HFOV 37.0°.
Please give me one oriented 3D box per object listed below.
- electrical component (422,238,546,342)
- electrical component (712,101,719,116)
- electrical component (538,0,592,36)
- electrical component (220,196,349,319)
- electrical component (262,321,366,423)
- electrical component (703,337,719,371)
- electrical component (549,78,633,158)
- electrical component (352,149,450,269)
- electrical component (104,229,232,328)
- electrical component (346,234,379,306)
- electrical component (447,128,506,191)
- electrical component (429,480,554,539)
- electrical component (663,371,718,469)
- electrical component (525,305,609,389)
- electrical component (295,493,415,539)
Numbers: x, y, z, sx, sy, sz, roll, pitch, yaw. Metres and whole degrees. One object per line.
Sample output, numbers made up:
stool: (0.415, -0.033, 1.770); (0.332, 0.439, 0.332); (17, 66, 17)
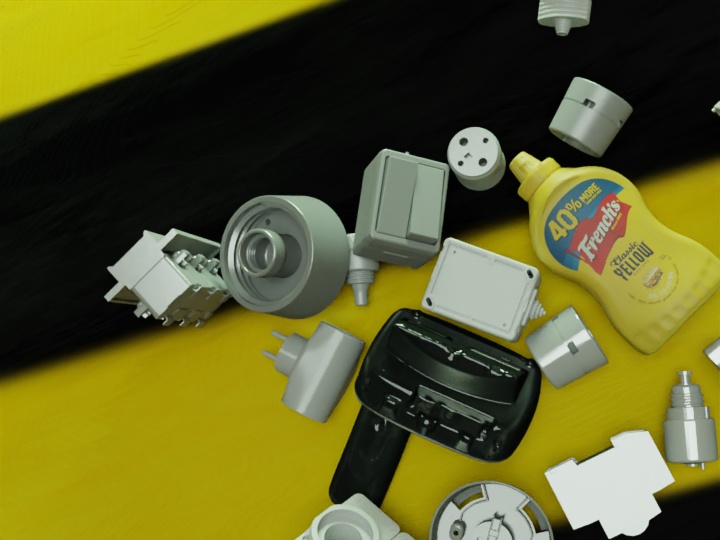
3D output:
electrical component: (0.108, 0.020, 0.889); (0.096, 0.061, 0.061); (20, 88, 14)
electrical component: (0.330, -0.123, 0.845); (0.061, 0.096, 0.062); (-44, 106, 4)
electrical component: (0.176, -0.239, 0.913); (0.043, 0.043, 0.081); (6, 85, 13)
electrical component: (-0.070, -0.013, 0.914); (0.108, 0.060, 0.108); (-2, 86, 32)
electrical component: (-0.047, 0.079, 0.925); (0.079, 0.043, 0.077); (27, 90, 15)
electrical component: (0.318, 0.074, 0.840); (0.057, 0.058, 0.078); (-42, 77, 8)
electrical component: (0.190, -0.125, 0.892); (0.055, 0.055, 0.047); (31, 95, 14)
electrical component: (0.036, -0.057, 0.898); (0.062, 0.061, 0.096); (13, 72, -13)
electrical component: (-0.156, 0.010, 0.916); (0.079, 0.121, 0.063); (-44, 80, 4)
electrical component: (0.000, 0.000, 0.928); (0.035, 0.035, 0.061); (-3, 85, 12)
electrical component: (0.098, -0.093, 0.907); (0.045, 0.055, 0.045); (-1, 83, 12)
electrical component: (0.107, 0.217, 0.865); (0.099, 0.064, 0.099); (-1, 84, 12)
electrical component: (0.262, 0.120, 0.855); (0.040, 0.040, 0.078); (-4, 83, 12)
electrical component: (0.167, 0.064, 0.876); (0.047, 0.055, 0.055); (-34, 78, 11)
electrical component: (0.019, 0.256, 0.843); (0.150, 0.089, 0.061); (37, 135, 26)
